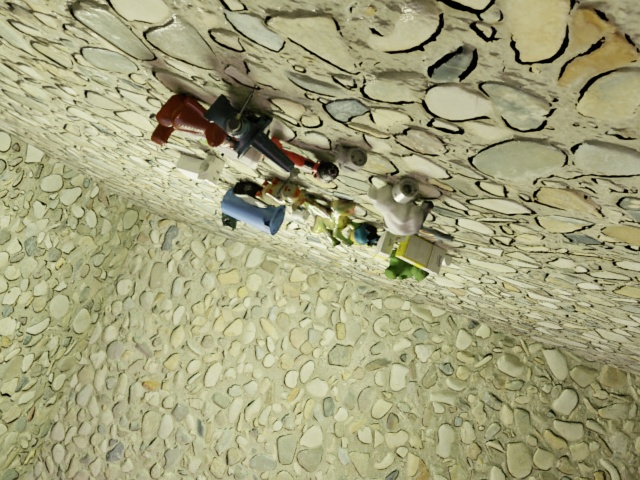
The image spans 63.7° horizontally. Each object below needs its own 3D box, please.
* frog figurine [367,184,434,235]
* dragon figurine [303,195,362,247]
[{"bbox_3d":[0.195,-0.078,1.347,0.159,0.121,0.139,13,-167,-26],"label":"frog figurine"},{"bbox_3d":[0.006,-0.091,1.812,0.239,0.124,0.410,46,157,-26],"label":"dragon figurine"}]
